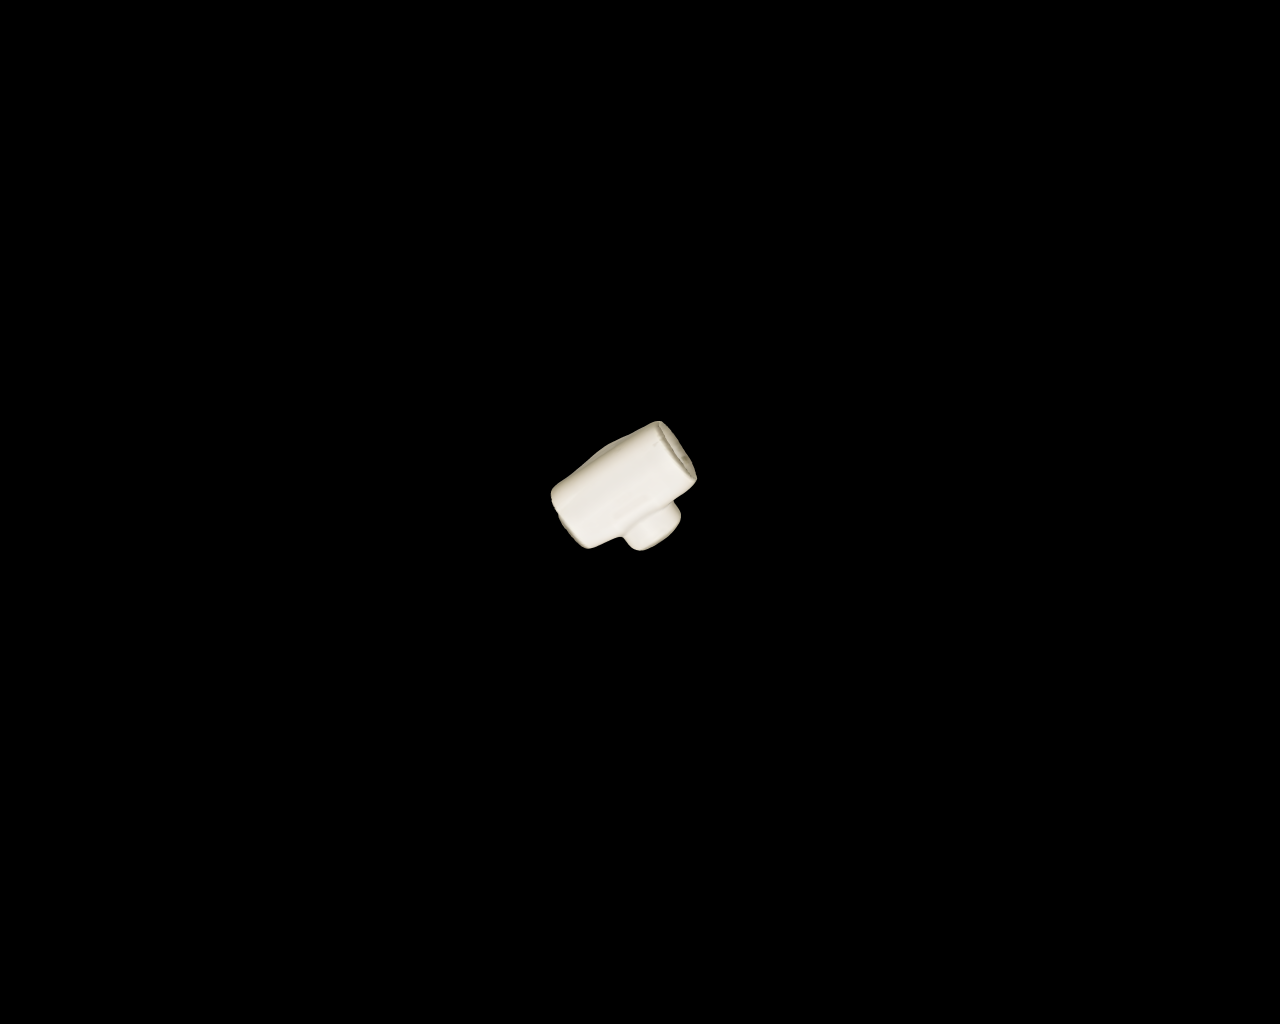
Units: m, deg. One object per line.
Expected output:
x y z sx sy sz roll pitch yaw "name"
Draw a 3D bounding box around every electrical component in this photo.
0.001 -0.003 0.650 0.077 0.079 0.043 -33 16 11 "electrical component"
